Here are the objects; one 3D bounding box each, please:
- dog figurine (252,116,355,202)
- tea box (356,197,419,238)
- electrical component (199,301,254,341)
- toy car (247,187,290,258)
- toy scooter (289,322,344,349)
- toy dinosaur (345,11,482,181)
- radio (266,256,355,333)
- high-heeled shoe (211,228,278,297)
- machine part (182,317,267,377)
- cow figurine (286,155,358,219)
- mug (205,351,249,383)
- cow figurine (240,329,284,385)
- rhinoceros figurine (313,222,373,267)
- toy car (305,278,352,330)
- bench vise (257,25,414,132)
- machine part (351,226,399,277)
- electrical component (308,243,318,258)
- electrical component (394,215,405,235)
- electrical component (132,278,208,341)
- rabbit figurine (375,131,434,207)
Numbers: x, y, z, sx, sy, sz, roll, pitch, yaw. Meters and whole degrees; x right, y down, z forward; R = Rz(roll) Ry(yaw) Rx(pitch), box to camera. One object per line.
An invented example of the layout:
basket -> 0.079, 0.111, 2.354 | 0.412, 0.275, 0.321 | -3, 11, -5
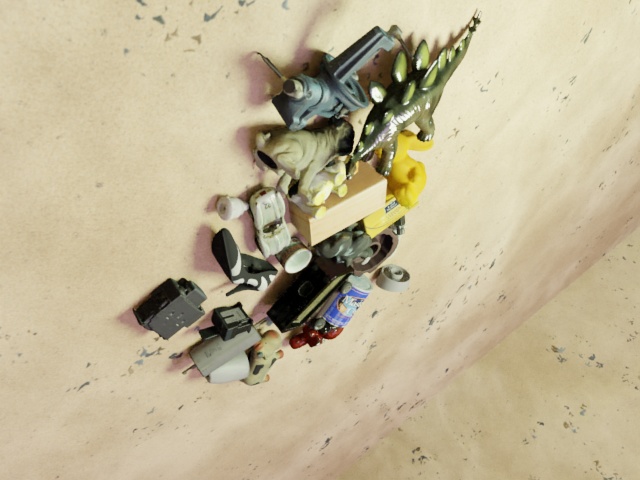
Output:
dog figurine -> -0.025, -0.194, 1.037 | 0.190, 0.121, 0.172 | -54, 146, -15
tea box -> 0.163, -0.090, 1.355 | 0.170, 0.068, 0.098 | -36, 147, -8
electrical component -> -0.228, 0.198, 1.282 | 0.119, 0.075, 0.047 | -9, 135, -36
toy car -> -0.107, -0.033, 1.153 | 0.073, 0.056, 0.201 | -30, 145, -18
toy scooter -> 0.000, 0.263, 1.561 | 0.184, 0.075, 0.135 | -23, 168, -19
toy dinosaur -> 0.192, -0.290, 1.097 | 0.471, 0.105, 0.198 | -48, 156, -23
radio -> -0.027, 0.134, 1.371 | 0.229, 0.073, 0.131 | -49, 164, 18
high-heeled shoe -> -0.151, 0.039, 1.173 | 0.145, 0.086, 0.248 | -28, 149, -25
machine part -> -0.237, 0.263, 1.341 | 0.243, 0.079, 0.079 | -31, 145, -14
cow figurine -> 0.007, -0.127, 1.146 | 0.167, 0.098, 0.068 | -47, 146, -27
mug -> -0.248, 0.326, 1.404 | 0.107, 0.081, 0.109 | -13, 127, -32
cow figurine -> -0.166, 0.320, 1.474 | 0.127, 0.086, 0.194 | -9, 137, -53
rhinoceros figurine -> 0.066, 0.015, 1.293 | 0.190, 0.073, 0.112 | 6, 118, -50
toy car -> 0.009, 0.157, 1.463 | 0.053, 0.089, 0.202 | 9, 124, -50
bench vise -> 0.034, -0.288, 0.930 | 0.240, 0.129, 0.223 | -36, 159, 24
machine part -> 0.129, 0.020, 1.458 | 0.179, 0.056, 0.179 | -26, 143, -21
electrical component -> -0.002, -0.005, 1.303 | 0.078, 0.045, 0.102 | -32, 146, -12
electrical component -> 0.216, -0.061, 1.452 | 0.063, 0.021, 0.094 | -19, 103, -69
electrical component -> -0.311, 0.143, 1.146 | 0.134, 0.058, 0.114 | -39, 149, -3
rabbit figurine -> 0.187, -0.183, 1.235 | 0.162, 0.122, 0.173 | -43, 126, -8
